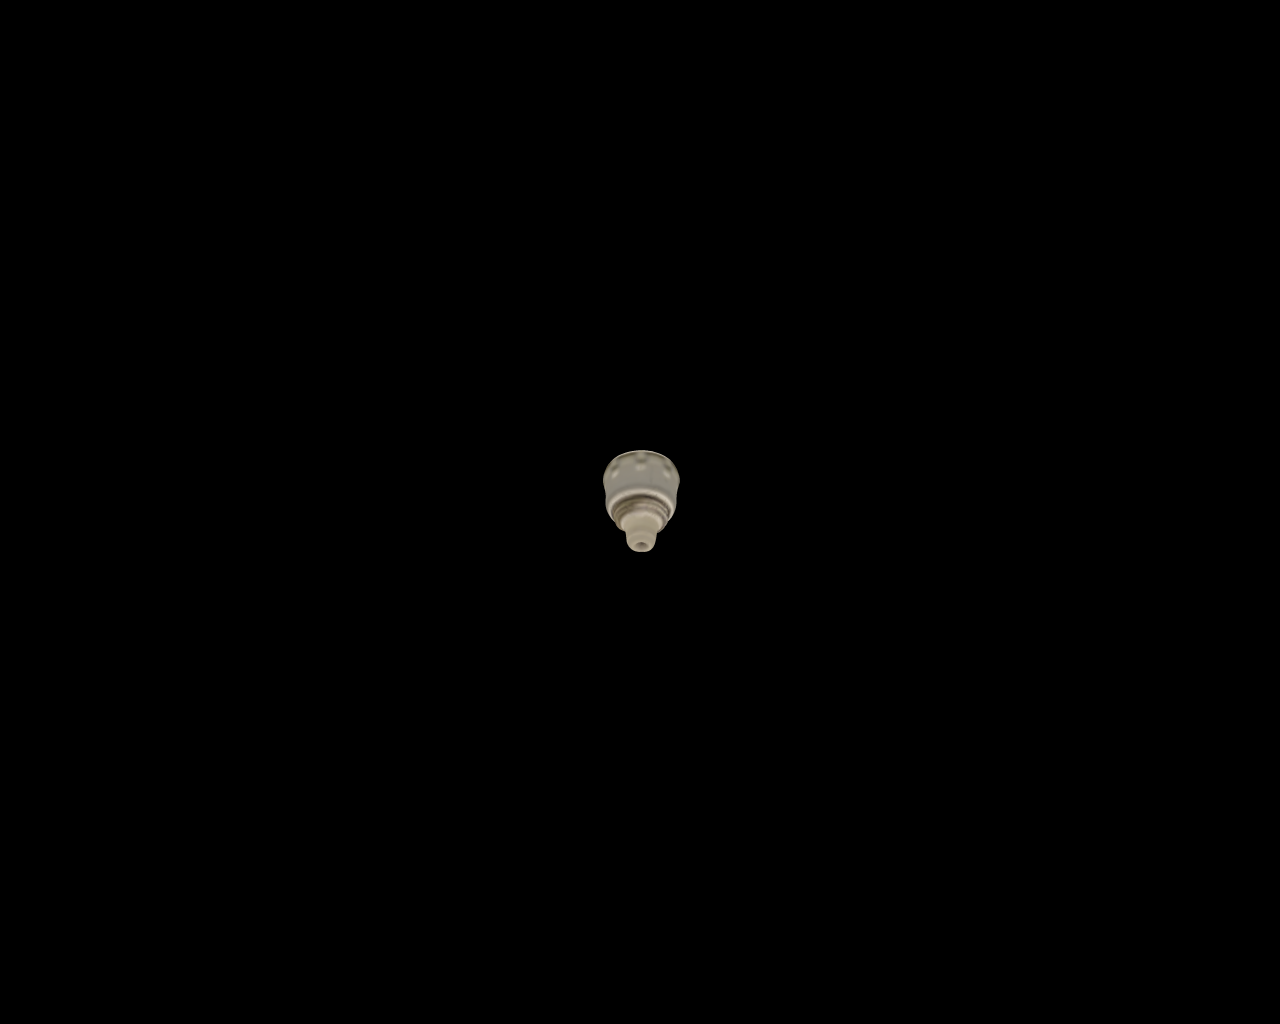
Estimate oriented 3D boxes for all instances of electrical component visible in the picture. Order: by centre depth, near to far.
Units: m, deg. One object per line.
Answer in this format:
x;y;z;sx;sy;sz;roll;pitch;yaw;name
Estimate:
0.001;-0.003;0.650;0.048;0.062;0.048;0;-39;0;electrical component
